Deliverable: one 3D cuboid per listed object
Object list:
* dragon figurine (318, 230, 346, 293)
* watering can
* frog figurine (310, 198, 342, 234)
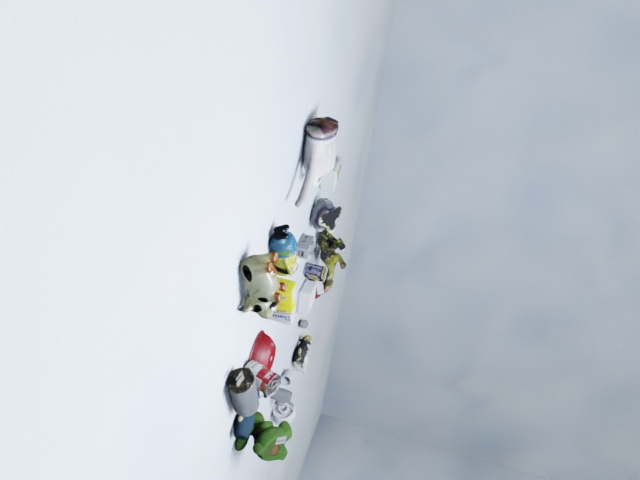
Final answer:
[{"bbox_3d":[0.030,0.033,2.336,0.240,0.122,0.415,132,-43,-72],"label":"dragon figurine"},{"bbox_3d":[-0.010,-0.264,1.659,0.355,0.104,0.219,-65,163,-54],"label":"watering can"},{"bbox_3d":[0.006,-0.104,2.072,0.161,0.123,0.135,-144,-128,-61],"label":"frog figurine"}]
